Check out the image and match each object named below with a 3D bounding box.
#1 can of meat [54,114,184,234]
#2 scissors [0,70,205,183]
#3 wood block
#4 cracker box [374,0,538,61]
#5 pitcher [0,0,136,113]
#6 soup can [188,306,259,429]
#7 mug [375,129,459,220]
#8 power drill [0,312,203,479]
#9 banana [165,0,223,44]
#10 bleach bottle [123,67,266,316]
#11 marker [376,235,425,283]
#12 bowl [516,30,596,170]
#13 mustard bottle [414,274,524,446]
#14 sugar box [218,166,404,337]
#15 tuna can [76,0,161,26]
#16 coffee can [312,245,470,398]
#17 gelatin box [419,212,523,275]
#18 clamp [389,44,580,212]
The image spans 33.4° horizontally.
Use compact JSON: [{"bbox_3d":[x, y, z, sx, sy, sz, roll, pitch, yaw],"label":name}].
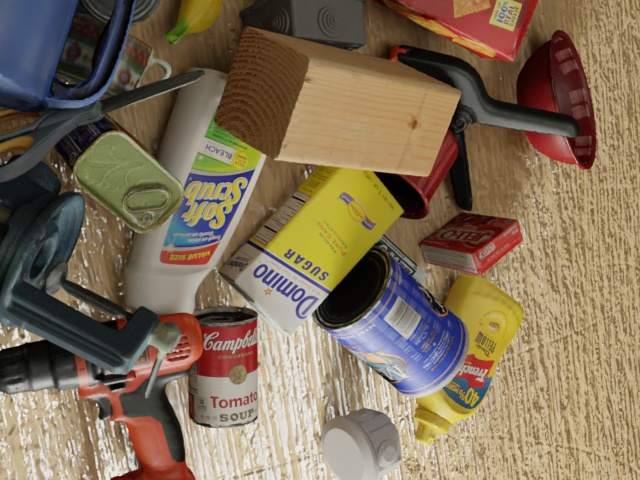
[{"bbox_3d":[-0.174,-0.064,0.902,0.057,0.084,0.102,-46,131,0],"label":"can of meat"},{"bbox_3d":[-0.192,-0.088,0.841,0.096,0.202,0.016,-86,162,-45],"label":"scissors"},{"bbox_3d":[0.020,-0.119,0.954,0.205,0.090,0.091,3,113,-47],"label":"wood block"},{"bbox_3d":[0.123,-0.290,1.026,0.213,0.072,0.164,22,92,-26],"label":"cracker box"},{"bbox_3d":[-0.226,-0.225,0.824,0.149,0.145,0.243,31,75,-53],"label":"pitcher"},{"bbox_3d":[-0.092,0.119,1.010,0.068,0.069,0.102,-7,102,-35],"label":"soup can"},{"bbox_3d":[0.093,-0.075,1.111,0.081,0.093,0.117,-57,152,-21],"label":"mug"},{"bbox_3d":[-0.186,0.162,0.937,0.184,0.057,0.188,-10,110,-12],"label":"power drill"},{"bbox_3d":[-0.108,-0.270,0.949,0.069,0.037,0.198,-6,96,-74],"label":"banana"},{"bbox_3d":[-0.113,-0.024,0.978,0.102,0.068,0.251,18,89,-39],"label":"bleach bottle"},{"bbox_3d":[0.071,0.008,1.142,0.121,0.020,0.020,42,72,-33],"label":"marker"},{"bbox_3d":[0.265,-0.154,1.215,0.161,0.055,0.162,28,57,-55],"label":"bowl"},{"bbox_3d":[0.155,0.141,1.198,0.096,0.058,0.191,35,76,-34],"label":"mustard bottle"},{"bbox_3d":[-0.007,0.001,1.054,0.176,0.048,0.093,-49,122,-12],"label":"sugar box"},{"bbox_3d":[-0.178,-0.226,0.917,0.085,0.034,0.086,-6,101,-35],"label":"tuna can"},{"bbox_3d":[0.074,0.085,1.103,0.140,0.103,0.102,41,73,-33],"label":"coffee can"},{"bbox_3d":[0.165,0.002,1.166,0.073,0.089,0.030,-34,116,-27],"label":"gelatin box"},{"bbox_3d":[0.145,-0.125,1.136,0.209,0.165,0.036,33,37,-16],"label":"clamp"}]
